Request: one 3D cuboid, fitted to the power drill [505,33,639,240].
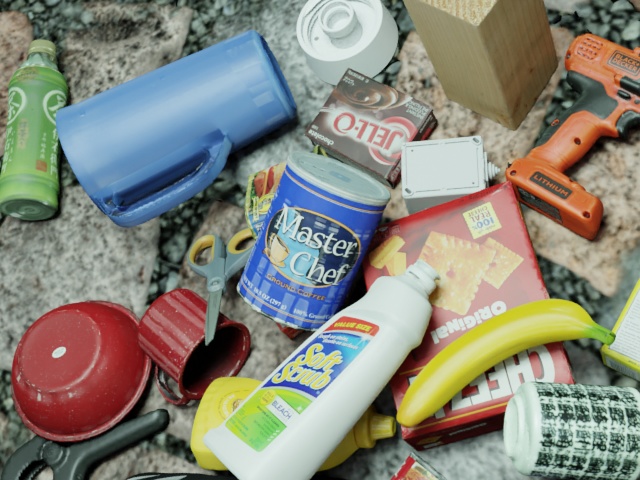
[{"bbox_3d":[0.283,-0.096,1.026,0.185,0.057,0.187,32,80,31],"label":"power drill"}]

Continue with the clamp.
[{"bbox_3d":[-0.277,0.218,1.121,0.165,0.036,0.210,35,80,30],"label":"clamp"}]

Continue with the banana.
[{"bbox_3d":[0.150,0.098,0.919,0.198,0.037,0.069,-27,27,14],"label":"banana"}]

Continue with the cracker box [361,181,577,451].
[{"bbox_3d":[0.135,0.071,1.005,0.164,0.072,0.214,-18,65,13],"label":"cracker box"}]

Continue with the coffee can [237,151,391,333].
[{"bbox_3d":[-0.007,0.001,1.003,0.103,0.102,0.140,32,109,28],"label":"coffee can"}]

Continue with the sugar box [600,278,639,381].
[{"bbox_3d":[0.333,0.050,0.955,0.093,0.048,0.176,26,77,27],"label":"sugar box"}]

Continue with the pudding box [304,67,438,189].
[{"bbox_3d":[0.054,-0.119,1.130,0.114,0.039,0.090,29,82,27],"label":"pudding box"}]

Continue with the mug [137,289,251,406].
[{"bbox_3d":[-0.135,0.112,1.088,0.082,0.093,0.117,35,113,33],"label":"mug"}]

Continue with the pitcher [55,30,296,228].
[{"bbox_3d":[-0.151,-0.123,1.161,0.243,0.145,0.149,-25,97,7],"label":"pitcher"}]

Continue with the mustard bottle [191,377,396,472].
[{"bbox_3d":[-0.022,0.177,1.023,0.192,0.058,0.096,-1,39,18],"label":"mustard bottle"}]

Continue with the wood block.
[{"bbox_3d":[0.159,-0.203,1.029,0.091,0.206,0.090,30,82,27],"label":"wood block"}]

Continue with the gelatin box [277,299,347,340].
[{"bbox_3d":[-0.024,0.047,1.099,0.073,0.030,0.089,-35,60,3],"label":"gelatin box"}]

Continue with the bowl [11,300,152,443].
[{"bbox_3d":[-0.259,0.125,1.110,0.162,0.055,0.162,-7,60,12],"label":"bowl"}]

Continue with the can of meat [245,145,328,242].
[{"bbox_3d":[-0.028,-0.042,1.105,0.084,0.057,0.102,-20,33,16],"label":"can of meat"}]

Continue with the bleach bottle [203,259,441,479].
[{"bbox_3d":[0.013,0.116,0.954,0.250,0.068,0.103,-48,35,-10],"label":"bleach bottle"}]

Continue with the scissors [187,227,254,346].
[{"bbox_3d":[-0.087,0.037,1.078,0.096,0.016,0.202,-24,29,-4],"label":"scissors"}]

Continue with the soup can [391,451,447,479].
[{"bbox_3d":[0.078,0.251,0.957,0.069,0.068,0.102,37,86,28],"label":"soup can"}]
